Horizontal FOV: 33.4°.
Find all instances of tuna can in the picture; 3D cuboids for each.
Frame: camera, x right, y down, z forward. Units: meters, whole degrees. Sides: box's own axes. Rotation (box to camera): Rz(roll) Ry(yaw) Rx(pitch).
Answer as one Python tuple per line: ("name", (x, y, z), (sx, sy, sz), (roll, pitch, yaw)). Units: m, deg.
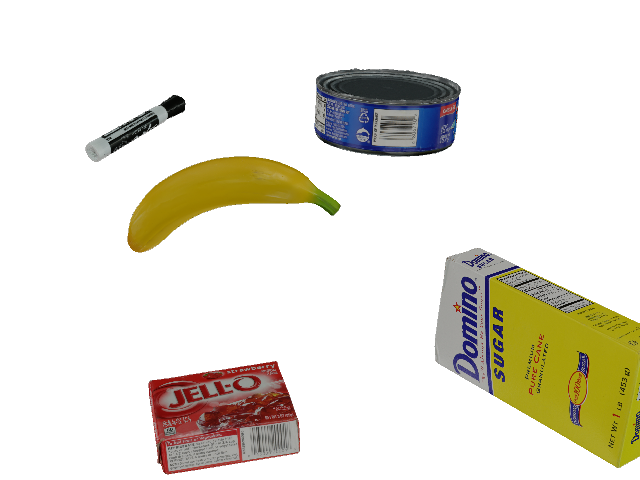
("tuna can", (0.039, -0.077, 0.634), (0.086, 0.034, 0.086), (3, 21, -1))

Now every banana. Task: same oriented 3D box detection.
("banana", (-0.085, -0.030, 0.834), (0.198, 0.069, 0.037), (-9, 29, 29))

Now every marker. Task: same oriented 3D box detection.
("marker", (-0.173, -0.109, 1.017), (0.020, 0.020, 0.120), (0, 29, 44))

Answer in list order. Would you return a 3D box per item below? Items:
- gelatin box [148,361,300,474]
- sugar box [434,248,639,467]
("gelatin box", (-0.063, 0.112, 0.688), (0.089, 0.030, 0.073), (-7, 24, -10))
("sugar box", (0.161, 0.080, 0.772), (0.048, 0.093, 0.176), (-16, 29, -40))
